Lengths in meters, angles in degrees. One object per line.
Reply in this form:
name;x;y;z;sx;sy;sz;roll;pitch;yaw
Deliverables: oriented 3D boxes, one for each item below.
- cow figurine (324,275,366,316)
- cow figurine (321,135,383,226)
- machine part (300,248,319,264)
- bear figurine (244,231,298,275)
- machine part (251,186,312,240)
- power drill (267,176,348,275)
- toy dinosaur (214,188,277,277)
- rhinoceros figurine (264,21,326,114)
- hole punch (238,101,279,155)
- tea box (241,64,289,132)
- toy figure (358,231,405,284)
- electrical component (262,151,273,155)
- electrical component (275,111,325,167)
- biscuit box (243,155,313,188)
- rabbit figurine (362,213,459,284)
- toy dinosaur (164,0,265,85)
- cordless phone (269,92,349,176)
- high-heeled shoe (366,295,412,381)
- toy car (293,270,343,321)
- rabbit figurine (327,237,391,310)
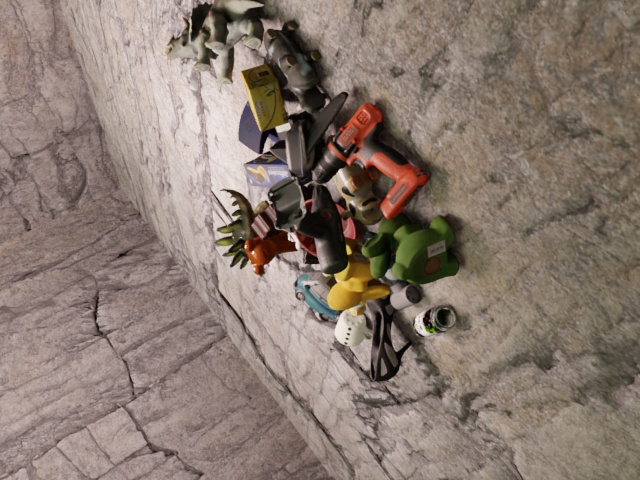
cow figurine;0.083;0.115;1.379;0.167;0.068;0.098;59;150;-3
cow figurine;0.067;-0.117;1.113;0.195;0.085;0.127;61;158;4
machine part;-0.003;-0.004;1.354;0.039;0.084;0.138;-149;66;-82
bear figurine;-0.134;0.003;1.502;0.132;0.196;0.120;20;138;56
machine part;-0.093;-0.066;1.379;0.056;0.179;0.179;55;156;4
power drill;-0.021;-0.051;1.098;0.207;0.086;0.232;41;-150;-57
toy dinosaur;-0.216;-0.021;1.632;0.105;0.198;0.470;41;152;29
rhinoceros figurine;-0.052;-0.346;1.089;0.190;0.073;0.112;58;155;3
hole punch;-0.149;-0.283;1.335;0.142;0.092;0.115;40;147;43
tea box;-0.125;-0.319;1.195;0.170;0.068;0.098;-113;7;-59
toy figure;0.139;0.037;1.132;0.154;0.064;0.058;45;177;-41
electrical component;-0.099;-0.187;1.366;0.119;0.075;0.047;57;156;11
electrical component;-0.044;-0.223;1.236;0.115;0.058;0.134;14;130;61
biscuit box;-0.099;-0.159;1.252;0.203;0.059;0.062;11;126;52
rabbit figurine;0.163;0.015;1.033;0.170;0.159;0.121;51;170;54
toy dinosaur;-0.204;-0.476;1.173;0.405;0.131;0.192;-17;74;51
cordless phone;-0.006;-0.225;1.071;0.089;0.184;0.146;39;-162;-5
high-heeled shoe;0.126;0.214;1.308;0.248;0.145;0.086;56;155;1
toy car;0.010;0.144;1.510;0.162;0.109;0.103;45;136;10
rabbit figurine;0.079;0.089;1.242;0.122;0.162;0.173;56;131;49
